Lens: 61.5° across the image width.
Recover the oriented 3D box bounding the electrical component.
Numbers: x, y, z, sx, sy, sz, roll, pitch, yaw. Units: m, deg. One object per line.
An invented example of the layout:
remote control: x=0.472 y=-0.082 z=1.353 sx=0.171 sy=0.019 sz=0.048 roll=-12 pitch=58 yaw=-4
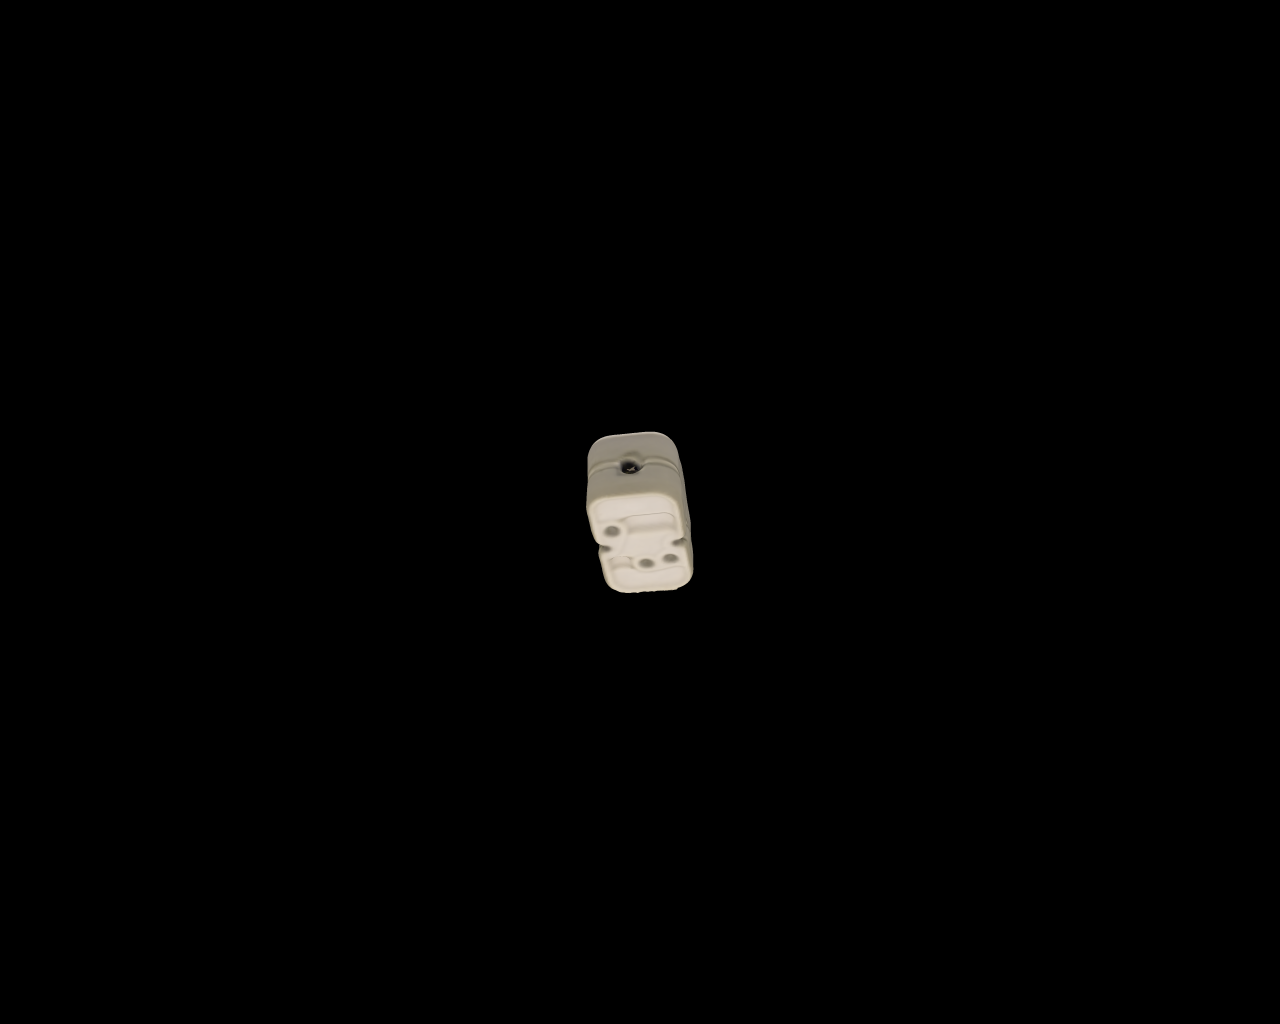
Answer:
electrical component: x=0.001 y=-0.003 z=0.650 sx=0.054 sy=0.059 sz=0.095 roll=-5 pitch=-40 yaw=6
